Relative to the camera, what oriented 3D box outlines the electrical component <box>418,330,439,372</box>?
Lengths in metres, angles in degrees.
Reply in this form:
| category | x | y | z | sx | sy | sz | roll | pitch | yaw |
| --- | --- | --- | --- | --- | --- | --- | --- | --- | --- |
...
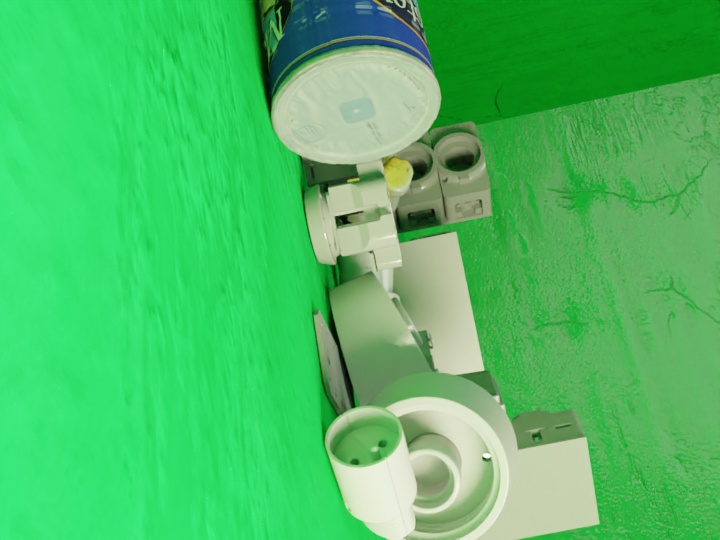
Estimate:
| category | x | y | z | sx | sy | sz | roll | pitch | yaw |
| --- | --- | --- | --- | --- | --- | --- | --- | --- | --- |
| electrical component | 0.035 | 0.083 | 0.939 | 0.042 | 0.064 | 0.081 | -97 | 174 | -57 |

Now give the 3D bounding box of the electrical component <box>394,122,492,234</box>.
| category | x | y | z | sx | sy | sz | roll | pitch | yaw |
| --- | --- | --- | --- | --- | --- | --- | --- | --- | --- |
| electrical component | 0.058 | -0.096 | 1.142 | 0.061 | 0.150 | 0.089 | 74 | 6 | -60 |

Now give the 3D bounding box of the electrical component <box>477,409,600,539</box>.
| category | x | y | z | sx | sy | sz | roll | pitch | yaw |
| --- | --- | --- | --- | --- | --- | --- | --- | --- | --- |
| electrical component | 0.134 | 0.210 | 1.073 | 0.060 | 0.186 | 0.105 | -93 | 171 | -65 |

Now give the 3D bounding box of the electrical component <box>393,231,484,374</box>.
| category | x | y | z | sx | sy | sz | roll | pitch | yaw |
| --- | --- | --- | --- | --- | --- | --- | --- | --- | --- |
| electrical component | 0.064 | 0.061 | 1.095 | 0.060 | 0.105 | 0.186 | -54 | 132 | -85 |

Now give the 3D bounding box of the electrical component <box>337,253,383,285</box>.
| category | x | y | z | sx | sy | sz | roll | pitch | yaw |
| --- | --- | --- | --- | --- | --- | --- | --- | --- | --- |
| electrical component | 0.000 | 0.000 | 0.854 | 0.044 | 0.044 | 0.065 | 66 | 18 | -73 |

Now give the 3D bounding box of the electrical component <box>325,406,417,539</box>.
| category | x | y | z | sx | sy | sz | roll | pitch | yaw |
| --- | --- | --- | --- | --- | --- | --- | --- | --- | --- |
| electrical component | 0.010 | 0.120 | 0.613 | 0.043 | 0.043 | 0.081 | -97 | 174 | -49 |

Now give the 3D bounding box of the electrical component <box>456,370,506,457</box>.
| category | x | y | z | sx | sy | sz | roll | pitch | yaw |
| --- | --- | --- | --- | --- | --- | --- | --- | --- | --- |
| electrical component | 0.061 | 0.124 | 0.859 | 0.108 | 0.109 | 0.056 | -63 | 143 | -84 |

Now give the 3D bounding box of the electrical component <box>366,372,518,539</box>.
| category | x | y | z | sx | sy | sz | roll | pitch | yaw |
| --- | --- | --- | --- | --- | --- | --- | --- | --- | --- |
| electrical component | 0.044 | 0.123 | 0.674 | 0.060 | 0.108 | 0.108 | -40 | 118 | -79 |

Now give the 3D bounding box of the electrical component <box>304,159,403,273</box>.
| category | x | y | z | sx | sy | sz | roll | pitch | yaw |
| --- | --- | --- | --- | --- | --- | --- | --- | --- | --- |
| electrical component | -0.006 | -0.035 | 0.748 | 0.058 | 0.057 | 0.078 | -15 | 94 | -86 |

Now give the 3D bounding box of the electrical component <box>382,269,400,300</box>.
| category | x | y | z | sx | sy | sz | roll | pitch | yaw |
| --- | --- | --- | --- | --- | --- | --- | --- | --- | --- |
| electrical component | 0.011 | 0.021 | 0.904 | 0.045 | 0.045 | 0.055 | 68 | 11 | -69 |

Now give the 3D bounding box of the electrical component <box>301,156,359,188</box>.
| category | x | y | z | sx | sy | sz | roll | pitch | yaw |
| --- | --- | --- | --- | --- | --- | --- | --- | --- | --- |
| electrical component | -0.023 | -0.097 | 0.798 | 0.063 | 0.042 | 0.081 | 78 | 2 | -71 |

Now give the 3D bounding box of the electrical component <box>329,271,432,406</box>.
| category | x | y | z | sx | sy | sz | roll | pitch | yaw |
| --- | --- | --- | --- | --- | --- | --- | --- | --- | --- |
| electrical component | 0.009 | 0.053 | 0.774 | 0.099 | 0.064 | 0.099 | 60 | -2 | 3 |
